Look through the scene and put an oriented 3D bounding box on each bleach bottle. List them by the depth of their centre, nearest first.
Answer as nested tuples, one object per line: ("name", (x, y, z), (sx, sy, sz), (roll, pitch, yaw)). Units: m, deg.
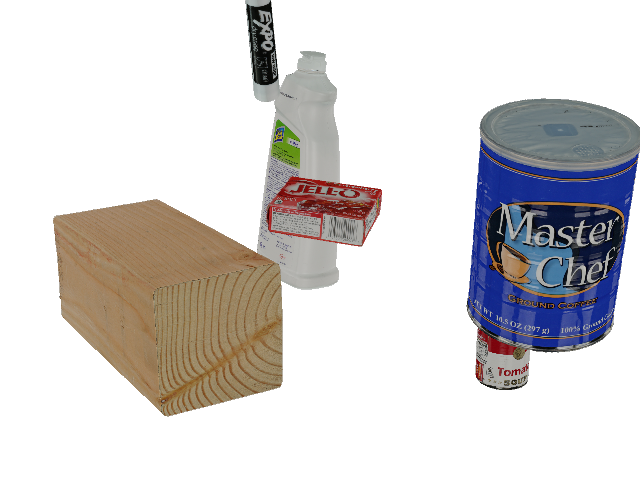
("bleach bottle", (-0.016, -0.080, 1.177), (0.067, 0.251, 0.103), (-9, 24, -39))

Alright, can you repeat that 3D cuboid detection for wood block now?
("wood block", (-0.115, 0.040, 0.769), (0.090, 0.090, 0.206), (-11, 19, -29))

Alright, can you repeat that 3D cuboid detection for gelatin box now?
("gelatin box", (0.004, -0.028, 0.954), (0.089, 0.030, 0.073), (9, 26, 12))

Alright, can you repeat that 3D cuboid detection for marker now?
("marker", (-0.041, -0.147, 0.722), (0.020, 0.020, 0.121), (-2, -45, 2))

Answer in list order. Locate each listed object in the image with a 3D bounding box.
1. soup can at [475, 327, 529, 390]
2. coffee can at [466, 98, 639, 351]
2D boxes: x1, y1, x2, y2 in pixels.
("soup can", (0.231, 0.129, 1.348), (0.068, 0.102, 0.068), (0, 20, 0))
("coffee can", (0.154, -0.011, 0.716), (0.103, 0.140, 0.103), (0, 29, 0))
